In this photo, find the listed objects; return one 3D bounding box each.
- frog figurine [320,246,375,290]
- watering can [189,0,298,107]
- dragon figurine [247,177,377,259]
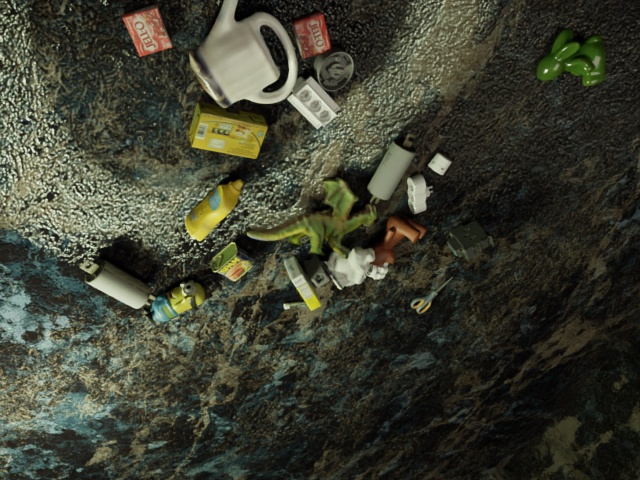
[{"bbox_3d":[0.102,0.072,1.643,0.159,0.140,0.120,-35,148,3],"label":"frog figurine"},{"bbox_3d":[-0.186,-0.429,1.124,0.224,0.106,0.340,-29,133,3],"label":"watering can"},{"bbox_3d":[0.005,-0.077,1.526,0.409,0.124,0.240,11,105,-33],"label":"dragon figurine"}]
